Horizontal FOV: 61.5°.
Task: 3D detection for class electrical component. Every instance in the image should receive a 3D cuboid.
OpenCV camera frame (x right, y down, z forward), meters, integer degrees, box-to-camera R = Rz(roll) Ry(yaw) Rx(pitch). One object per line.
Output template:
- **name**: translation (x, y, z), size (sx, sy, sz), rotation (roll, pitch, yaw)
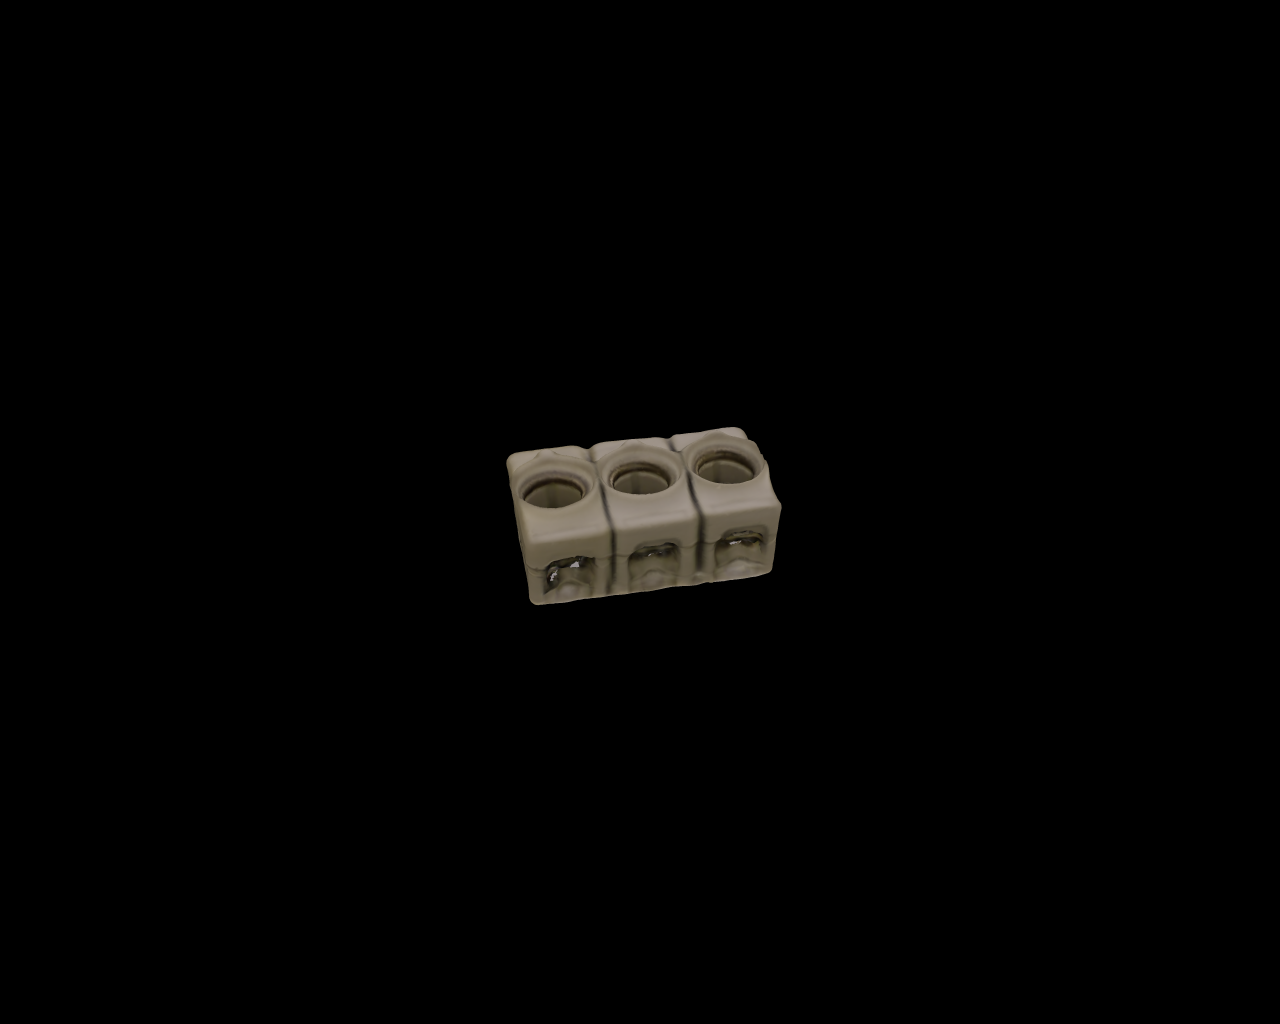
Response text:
- **electrical component**: translation (0.001, -0.003, 0.650), size (0.150, 0.061, 0.090), rotation (-7, 39, -9)
